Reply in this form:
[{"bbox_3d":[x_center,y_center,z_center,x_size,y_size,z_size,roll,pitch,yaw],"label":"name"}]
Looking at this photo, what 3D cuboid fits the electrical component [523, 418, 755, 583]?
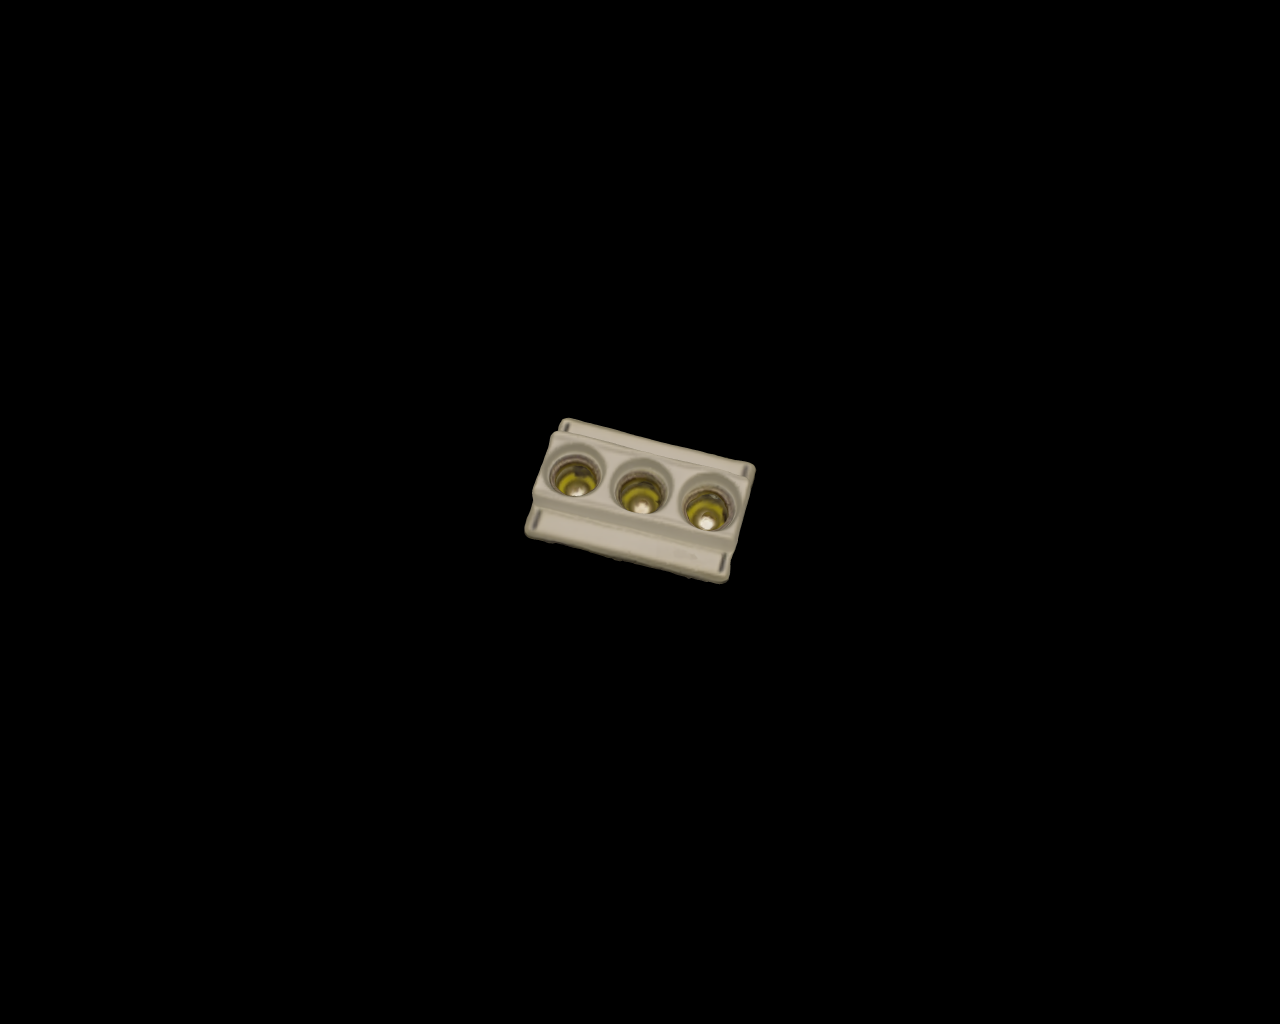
[{"bbox_3d":[0.001,-0.003,0.650,0.121,0.079,0.063,14,-26,7],"label":"electrical component"}]
